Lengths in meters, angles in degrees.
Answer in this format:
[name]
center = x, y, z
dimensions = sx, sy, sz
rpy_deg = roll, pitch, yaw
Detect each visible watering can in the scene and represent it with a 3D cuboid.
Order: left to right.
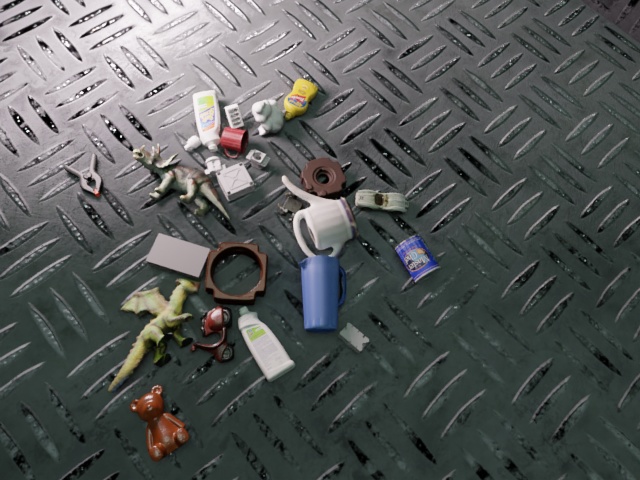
[watering can]
center = 0.006, -0.092, 1.836
dimensions = 0.225, 0.103, 0.350
rpy_deg = -18, 83, -12

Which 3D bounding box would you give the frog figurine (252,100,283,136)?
[frog figurine]
center = -0.198, -0.486, 1.983
dimensions = 0.123, 0.156, 0.140
rpy_deg = 17, 66, 1

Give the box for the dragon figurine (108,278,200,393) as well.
[dragon figurine]
center = -0.547, 0.270, 1.655
dimensions = 0.415, 0.119, 0.246
rpy_deg = -37, 57, -21
